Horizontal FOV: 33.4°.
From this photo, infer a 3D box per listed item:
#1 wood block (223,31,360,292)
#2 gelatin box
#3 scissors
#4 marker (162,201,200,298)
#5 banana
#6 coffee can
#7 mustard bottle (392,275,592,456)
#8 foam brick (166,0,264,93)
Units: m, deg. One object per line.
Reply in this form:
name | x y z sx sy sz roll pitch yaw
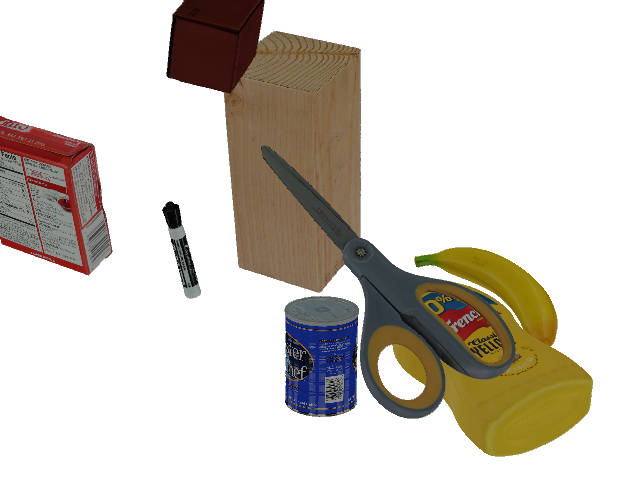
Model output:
wood block | -0.021 -0.069 0.956 0.091 0.206 0.090 17 40 24
gelatin box | -0.174 -0.029 0.675 0.073 0.089 0.030 17 42 21
scissors | 0.018 0.027 0.623 0.202 0.096 0.016 34 -25 15
marker | -0.157 0.011 1.204 0.020 0.121 0.020 -8 30 5
banana | 0.179 0.049 1.061 0.069 0.037 0.198 -33 36 -18
coffee can | 0.001 0.160 1.488 0.103 0.140 0.103 0 17 0
mustard bottle | 0.110 0.081 0.813 0.096 0.058 0.192 -20 36 -21
foam brick | -0.079 -0.155 0.808 0.053 0.051 0.078 14 34 5
